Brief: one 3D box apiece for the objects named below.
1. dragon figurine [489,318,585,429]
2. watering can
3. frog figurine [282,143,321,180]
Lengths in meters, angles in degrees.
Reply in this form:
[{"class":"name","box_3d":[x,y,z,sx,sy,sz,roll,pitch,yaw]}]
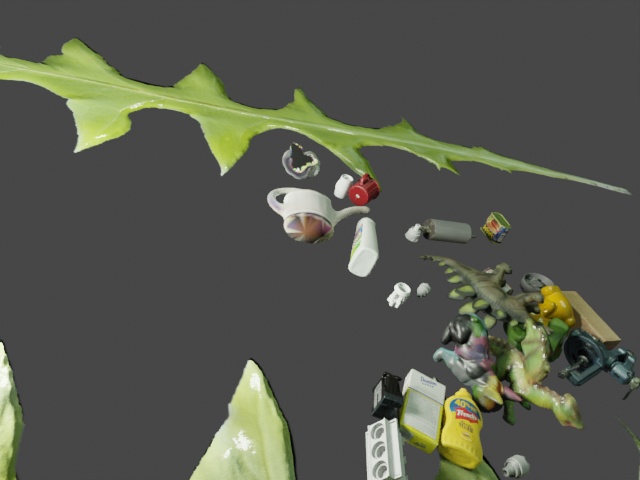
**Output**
[{"class":"dragon figurine","box_3d":[0.505,0.296,1.291,0.122,0.237,0.420,2,41,-23]},{"class":"watering can","box_3d":[0.005,-0.081,1.614,0.347,0.102,0.230,11,36,-11]},{"class":"frog figurine","box_3d":[-0.065,-0.275,1.878,0.137,0.123,0.159,18,-3,5]}]
